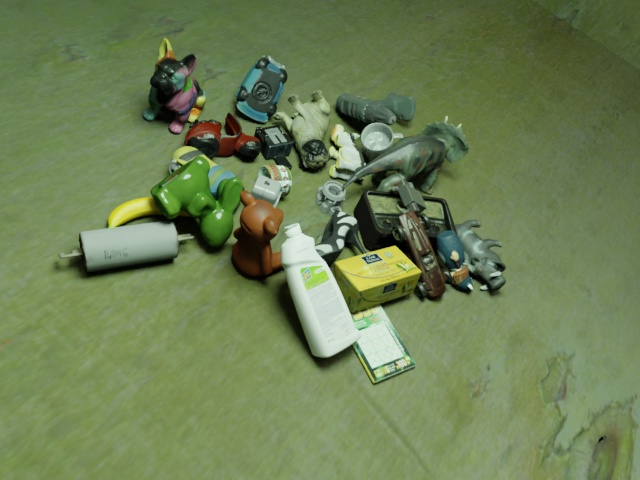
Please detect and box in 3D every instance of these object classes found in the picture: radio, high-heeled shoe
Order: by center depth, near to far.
[{"bbox_3d":[-0.002,-0.003,1.157,0.249,0.086,0.145,-9,52,-41],"label":"high-heeled shoe"},{"bbox_3d":[0.206,-0.040,1.285,0.229,0.073,0.131,3,52,-19],"label":"radio"}]

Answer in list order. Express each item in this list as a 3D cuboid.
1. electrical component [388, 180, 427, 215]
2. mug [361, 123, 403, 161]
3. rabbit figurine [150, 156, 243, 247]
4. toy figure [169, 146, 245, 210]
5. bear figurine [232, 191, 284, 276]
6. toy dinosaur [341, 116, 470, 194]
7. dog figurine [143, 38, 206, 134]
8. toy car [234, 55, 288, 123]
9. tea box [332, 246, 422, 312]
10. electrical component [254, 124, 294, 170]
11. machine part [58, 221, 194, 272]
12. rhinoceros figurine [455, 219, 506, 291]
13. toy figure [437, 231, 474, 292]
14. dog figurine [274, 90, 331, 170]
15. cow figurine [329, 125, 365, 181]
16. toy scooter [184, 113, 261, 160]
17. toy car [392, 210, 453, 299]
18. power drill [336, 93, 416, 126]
[{"bbox_3d":[0.204,-0.095,1.254,0.078,0.045,0.102,16,45,-49],"label":"electrical component"},{"bbox_3d":[0.161,-0.247,1.399,0.110,0.107,0.081,-15,71,0],"label":"mug"},{"bbox_3d":[-0.232,-0.071,1.081,0.159,0.121,0.170,-43,114,-17],"label":"rabbit figurine"},{"bbox_3d":[-0.247,-0.136,1.178,0.180,0.082,0.089,27,37,6],"label":"toy figure"},{"bbox_3d":[-0.109,-0.017,1.059,0.132,0.195,0.120,-29,65,-38],"label":"bear figurine"},{"bbox_3d":[0.234,-0.207,1.335,0.131,0.192,0.405,45,38,22],"label":"toy dinosaur"},{"bbox_3d":[-0.325,-0.363,1.236,0.108,0.219,0.191,32,49,0],"label":"dog figurine"},{"bbox_3d":[-0.159,-0.393,1.394,0.109,0.161,0.103,21,5,-30],"label":"toy car"},{"bbox_3d":[0.118,0.080,1.143,0.169,0.068,0.098,-15,46,-32],"label":"tea box"},{"bbox_3d":[-0.107,-0.228,1.329,0.075,0.047,0.119,-14,58,-30],"label":"electrical component"},{"bbox_3d":[-0.359,0.011,1.014,0.243,0.079,0.079,-9,57,-29],"label":"machine part"},{"bbox_3d":[0.383,0.035,1.297,0.112,0.073,0.190,-15,60,-32],"label":"rhinoceros figurine"},{"bbox_3d":[0.313,0.054,1.239,0.064,0.058,0.154,-42,115,-51],"label":"toy figure"},{"bbox_3d":[-0.007,-0.270,1.383,0.172,0.121,0.190,-21,78,-31],"label":"dog figurine"},{"bbox_3d":[0.074,-0.227,1.386,0.098,0.068,0.167,13,53,-20],"label":"cow figurine"},{"bbox_3d":[-0.236,-0.253,1.278,0.184,0.075,0.135,-1,54,-27],"label":"toy scooter"},{"bbox_3d":[0.230,0.033,1.197,0.089,0.053,0.202,-22,95,-18],"label":"toy car"},{"bbox_3d":[0.173,-0.356,1.485,0.207,0.085,0.232,-22,35,-38],"label":"power drill"}]
